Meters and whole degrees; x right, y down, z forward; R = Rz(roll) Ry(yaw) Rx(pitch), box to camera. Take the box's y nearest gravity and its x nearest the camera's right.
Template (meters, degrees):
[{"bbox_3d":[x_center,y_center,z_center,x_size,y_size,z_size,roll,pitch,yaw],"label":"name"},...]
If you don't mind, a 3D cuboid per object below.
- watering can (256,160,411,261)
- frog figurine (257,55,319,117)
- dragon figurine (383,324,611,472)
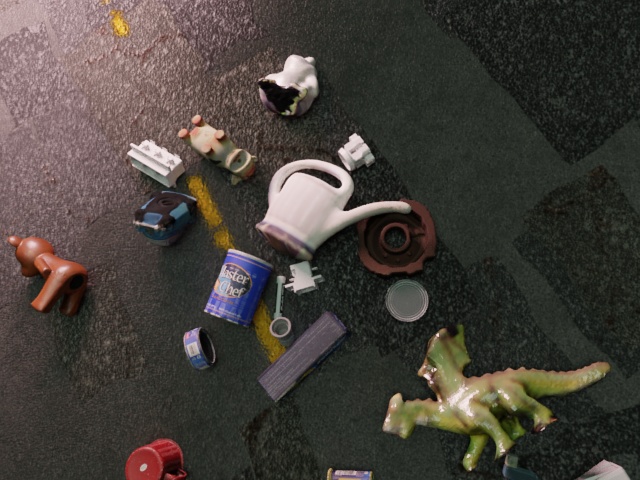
[{"bbox_3d":[0.003,-0.055,1.089,0.351,0.102,0.226,26,79,36],"label":"watering can"},{"bbox_3d":[-0.068,-0.372,1.236,0.137,0.120,0.163,-1,38,19],"label":"frog figurine"},{"bbox_3d":[0.303,0.263,0.965,0.412,0.120,0.247,-32,63,-9],"label":"dragon figurine"}]
